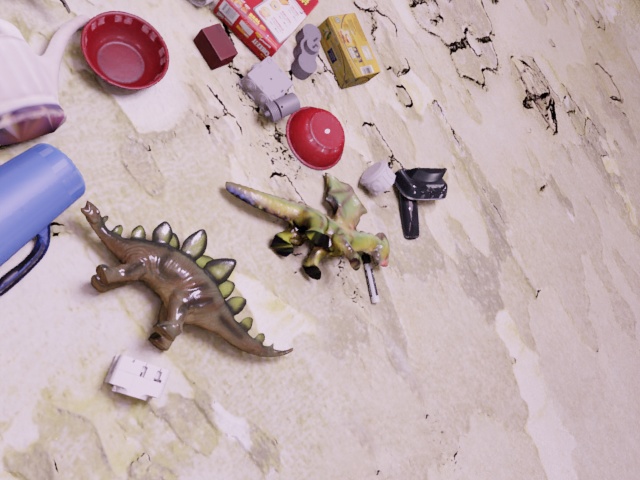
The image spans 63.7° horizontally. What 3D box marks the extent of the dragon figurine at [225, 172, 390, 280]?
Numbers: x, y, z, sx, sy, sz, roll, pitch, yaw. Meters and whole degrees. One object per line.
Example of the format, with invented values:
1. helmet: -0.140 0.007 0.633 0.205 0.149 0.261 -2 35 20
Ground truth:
1. dragon figurine: 0.003 -0.058 1.149 0.120 0.408 0.248 -40 14 41

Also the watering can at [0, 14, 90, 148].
1. watering can: -0.505 -0.280 0.869 0.103 0.224 0.353 -24 7 46
